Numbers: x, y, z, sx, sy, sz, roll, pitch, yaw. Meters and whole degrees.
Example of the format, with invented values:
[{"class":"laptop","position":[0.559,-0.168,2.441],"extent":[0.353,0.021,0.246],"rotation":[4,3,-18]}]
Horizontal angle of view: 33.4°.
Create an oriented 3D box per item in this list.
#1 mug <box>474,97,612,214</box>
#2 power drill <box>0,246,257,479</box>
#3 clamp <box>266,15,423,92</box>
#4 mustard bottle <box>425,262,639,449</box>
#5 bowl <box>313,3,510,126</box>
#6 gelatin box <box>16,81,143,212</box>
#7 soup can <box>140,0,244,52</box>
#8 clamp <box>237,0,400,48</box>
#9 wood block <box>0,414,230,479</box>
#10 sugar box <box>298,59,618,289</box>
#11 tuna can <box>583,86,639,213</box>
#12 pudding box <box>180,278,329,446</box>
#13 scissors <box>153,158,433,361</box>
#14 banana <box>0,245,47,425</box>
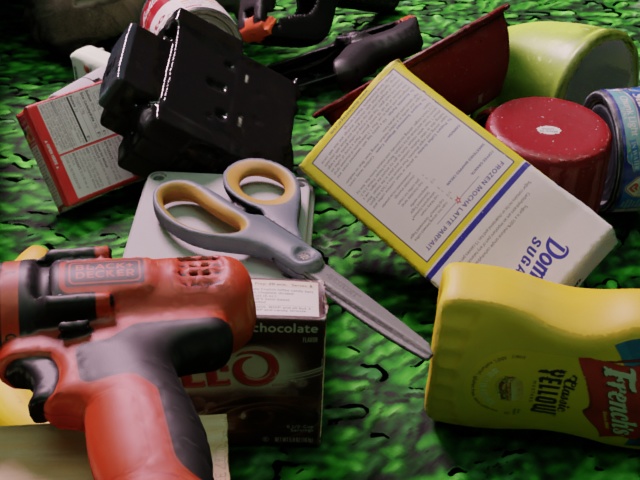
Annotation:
[{"class":"mug","position":[0.140,-0.048,0.713],"extent":[0.093,0.081,0.117],"rotation":[-17,42,-23]},{"class":"power drill","position":[-0.108,0.072,0.421],"extent":[0.184,0.057,0.188],"rotation":[-5,37,-9]},{"class":"clamp","position":[0.031,-0.146,0.848],"extent":[0.171,0.039,0.120],"rotation":[-29,27,-31]},{"class":"mustard bottle","position":[0.154,0.067,0.555],"extent":[0.191,0.096,0.058],"rotation":[7,39,7]},{"class":"bowl","position":[0.077,-0.107,0.771],"extent":[0.162,0.055,0.162],"rotation":[-29,5,2]},{"class":"gelatin box","position":[-0.153,-0.069,0.739],"extent":[0.089,0.073,0.030],"rotation":[-26,5,-30]},{"class":"soup can","position":[-0.102,-0.161,0.843],"extent":[0.068,0.068,0.102],"rotation":[-9,25,-13]},{"class":"clamp","position":[-0.004,-0.217,0.899],"extent":[0.036,0.164,0.209],"rotation":[-14,37,39]},{"class":"wood block","position":[-0.140,0.140,0.454],"extent":[0.206,0.091,0.090],"rotation":[-3,37,-5]},{"class":"sugar box","position":[0.081,-0.022,0.647],"extent":[0.176,0.048,0.093],"rotation":[43,94,21]},{"class":"tuna can","position":[0.206,-0.061,0.731],"extent":[0.033,0.086,0.086],"rotation":[-4,38,-5]},{"class":"pudding box","position":[-0.054,0.064,0.556],"extent":[0.113,0.090,0.039],"rotation":[0,37,-3]},{"class":"scissors","position":[-0.004,0.001,0.605],"extent":[0.202,0.016,0.096],"rotation":[23,42,25]},{"class":"banana","position":[-0.157,0.070,0.580],"extent":[0.069,0.037,0.198],"rotation":[-26,38,-11]}]
